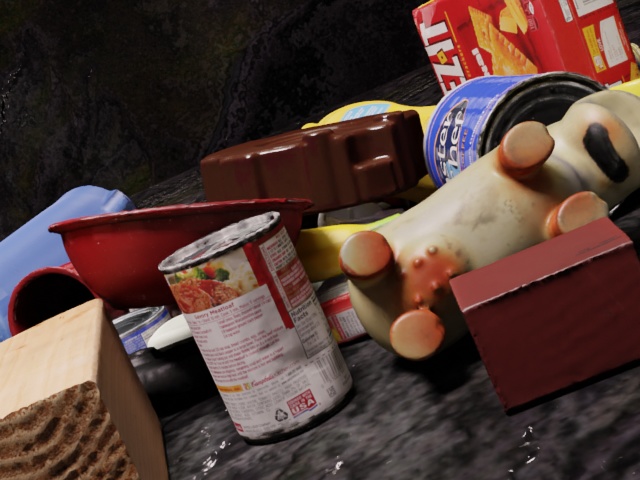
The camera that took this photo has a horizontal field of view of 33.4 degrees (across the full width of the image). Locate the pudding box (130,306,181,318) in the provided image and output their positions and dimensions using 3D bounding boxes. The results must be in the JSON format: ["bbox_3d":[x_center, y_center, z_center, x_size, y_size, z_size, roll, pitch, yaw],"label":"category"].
[{"bbox_3d":[-0.104,0.042,0.924,0.089,0.039,0.114,-29,14,-37],"label":"pudding box"}]

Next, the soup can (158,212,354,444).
[{"bbox_3d":[-0.032,0.045,0.554,0.068,0.102,0.068,-23,10,4],"label":"soup can"}]

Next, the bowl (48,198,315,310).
[{"bbox_3d":[-0.081,0.011,0.649,0.162,0.055,0.162,-5,-2,0],"label":"bowl"}]

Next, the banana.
[{"bbox_3d":[-0.019,0.006,0.740,0.069,0.037,0.198,-17,10,-28],"label":"banana"}]

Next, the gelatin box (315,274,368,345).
[{"bbox_3d":[0.034,0.034,0.674,0.073,0.030,0.089,-22,10,22],"label":"gelatin box"}]

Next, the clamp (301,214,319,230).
[{"bbox_3d":[-0.085,-0.003,0.897,0.210,0.036,0.164,-16,1,-5],"label":"clamp"}]

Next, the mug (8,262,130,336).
[{"bbox_3d":[-0.221,0.071,0.947,0.117,0.093,0.081,-59,-5,15],"label":"mug"}]

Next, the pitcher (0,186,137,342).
[{"bbox_3d":[-0.282,0.055,1.069,0.145,0.149,0.242,-2,22,25],"label":"pitcher"}]

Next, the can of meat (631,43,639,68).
[{"bbox_3d":[0.251,-0.136,0.981,0.084,0.057,0.102,-26,9,2],"label":"can of meat"}]

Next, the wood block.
[{"bbox_3d":[-0.132,0.102,0.527,0.090,0.091,0.206,-25,10,-7],"label":"wood block"}]

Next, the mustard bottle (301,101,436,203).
[{"bbox_3d":[0.052,-0.077,0.922,0.192,0.058,0.096,7,59,32],"label":"mustard bottle"}]

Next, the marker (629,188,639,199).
[{"bbox_3d":[0.196,-0.042,0.722,0.020,0.020,0.121,-24,10,-2],"label":"marker"}]

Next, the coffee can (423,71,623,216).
[{"bbox_3d":[0.135,-0.060,0.713,0.103,0.103,0.140,-25,10,-4],"label":"coffee can"}]

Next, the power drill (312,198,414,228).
[{"bbox_3d":[0.002,-0.036,1.040,0.188,0.057,0.184,-25,13,8],"label":"power drill"}]

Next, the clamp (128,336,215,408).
[{"bbox_3d":[-0.120,0.094,0.687,0.172,0.039,0.120,-21,12,17],"label":"clamp"}]

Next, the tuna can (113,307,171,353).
[{"bbox_3d":[-0.153,0.083,0.837,0.086,0.034,0.086,-23,10,4],"label":"tuna can"}]

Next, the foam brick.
[{"bbox_3d":[0.103,0.032,0.461,0.078,0.051,0.053,-22,11,8],"label":"foam brick"}]

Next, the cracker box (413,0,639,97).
[{"bbox_3d":[0.172,-0.144,0.894,0.072,0.164,0.214,-25,10,-17],"label":"cracker box"}]
